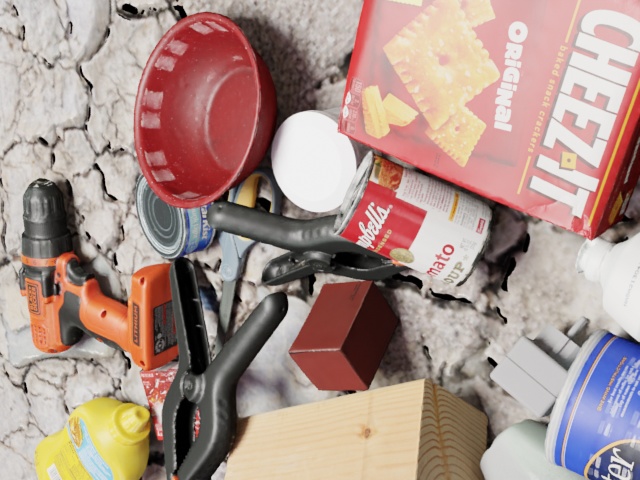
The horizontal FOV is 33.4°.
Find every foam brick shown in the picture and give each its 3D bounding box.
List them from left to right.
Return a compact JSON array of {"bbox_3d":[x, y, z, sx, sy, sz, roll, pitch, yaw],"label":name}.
[{"bbox_3d":[0.021,0.078,0.864,0.053,0.078,0.051,-6,130,37],"label":"foam brick"}]

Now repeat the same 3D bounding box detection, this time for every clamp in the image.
[{"bbox_3d":[-0.093,0.124,0.926,0.165,0.036,0.210,5,87,51],"label":"clamp"},{"bbox_3d":[-0.006,0.001,0.860,0.172,0.120,0.039,-6,64,33],"label":"clamp"}]

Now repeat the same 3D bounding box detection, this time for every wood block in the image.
[{"bbox_3d":[0.025,0.187,0.878,0.207,0.090,0.091,-18,50,38],"label":"wood block"}]

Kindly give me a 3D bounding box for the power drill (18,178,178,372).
[{"bbox_3d":[-0.219,0.040,1.046,0.188,0.057,0.184,15,116,34],"label":"power drill"}]

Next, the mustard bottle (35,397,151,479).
[{"bbox_3d":[-0.225,0.215,1.093,0.192,0.058,0.096,-42,74,43],"label":"mustard bottle"}]

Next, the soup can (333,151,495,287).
[{"bbox_3d":[0.069,-0.015,0.792,0.102,0.068,0.069,24,122,-6],"label":"soup can"}]

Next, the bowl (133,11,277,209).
[{"bbox_3d":[-0.086,-0.104,0.887,0.162,0.055,0.162,-5,83,44],"label":"bowl"}]

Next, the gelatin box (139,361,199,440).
[{"bbox_3d":[-0.128,0.155,1.033,0.089,0.030,0.073,-8,101,37],"label":"gelatin box"}]

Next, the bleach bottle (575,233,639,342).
[{"bbox_3d":[0.286,0.045,0.682,0.251,0.068,0.102,24,91,33],"label":"bleach bottle"}]

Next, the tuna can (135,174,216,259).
[{"bbox_3d":[-0.131,-0.027,0.960,0.086,0.033,0.086,24,123,45],"label":"tuna can"}]

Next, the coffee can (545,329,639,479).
[{"bbox_3d":[0.238,0.133,0.722,0.140,0.102,0.103,21,116,28],"label":"coffee can"}]

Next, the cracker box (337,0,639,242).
[{"bbox_3d":[0.126,-0.117,0.739,0.214,0.072,0.164,26,119,25],"label":"cracker box"}]

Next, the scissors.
[{"bbox_3d":[-0.092,0.010,0.970,0.096,0.016,0.202,40,124,20],"label":"scissors"}]
